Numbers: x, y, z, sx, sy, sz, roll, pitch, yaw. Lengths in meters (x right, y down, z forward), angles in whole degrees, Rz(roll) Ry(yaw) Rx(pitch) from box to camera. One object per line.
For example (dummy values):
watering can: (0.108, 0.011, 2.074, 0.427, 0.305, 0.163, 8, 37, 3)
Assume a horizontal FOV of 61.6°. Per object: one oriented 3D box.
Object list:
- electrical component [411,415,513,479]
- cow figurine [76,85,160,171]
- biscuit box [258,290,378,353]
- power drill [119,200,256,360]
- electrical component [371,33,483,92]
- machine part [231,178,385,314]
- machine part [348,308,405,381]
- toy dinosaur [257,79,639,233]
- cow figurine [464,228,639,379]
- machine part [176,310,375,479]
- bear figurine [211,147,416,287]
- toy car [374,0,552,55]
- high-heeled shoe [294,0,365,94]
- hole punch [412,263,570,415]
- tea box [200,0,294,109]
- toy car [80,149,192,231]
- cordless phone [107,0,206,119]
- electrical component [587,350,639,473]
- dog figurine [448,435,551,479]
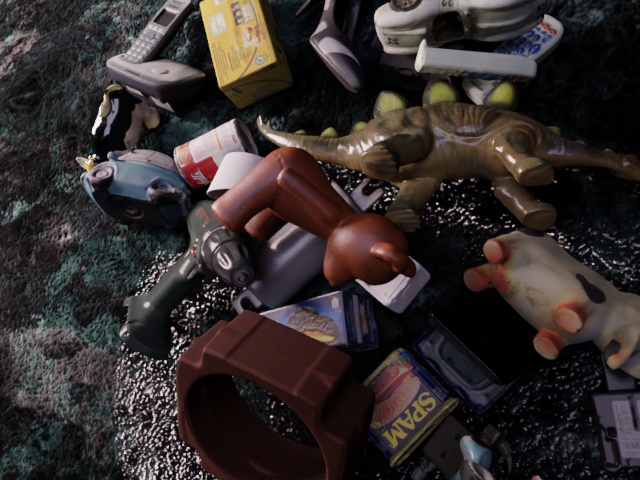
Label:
electrical component: (0.156, 0.237, 0.574, 0.102, 0.045, 0.078, -56, 37, -5)
cow figurine: (-0.321, -0.149, 0.831, 0.068, 0.098, 0.167, 17, 80, 17)
biscuit box: (-0.032, 0.111, 0.633, 0.203, 0.059, 0.063, -20, 68, 36)
power drill: (-0.167, 0.052, 0.680, 0.207, 0.086, 0.232, -54, 29, 14)
electrical component: (0.141, -0.260, 0.718, 0.134, 0.058, 0.115, 20, 80, 23)
machine part: (-0.019, 0.008, 0.685, 0.243, 0.079, 0.079, -42, 65, 5)
machine part: (0.040, 0.136, 0.648, 0.139, 0.039, 0.084, -41, 60, 6)
toy dinosaur: (0.117, -0.106, 0.623, 0.472, 0.104, 0.198, 7, 42, 17)
cow figurine: (0.262, 0.062, 0.545, 0.127, 0.085, 0.195, -24, 53, -33)
machine part: (-0.051, 0.189, 0.581, 0.201, 0.087, 0.201, 21, 126, 19)
bear figurine: (0.002, -0.005, 0.583, 0.132, 0.120, 0.196, -45, 77, 7)
toy car: (0.166, -0.267, 0.639, 0.202, 0.073, 0.056, -2, 71, 19)
high-heeled shoe: (0.050, -0.311, 0.746, 0.145, 0.086, 0.249, -36, 56, 13)
hole punch: (0.177, 0.111, 0.587, 0.116, 0.092, 0.142, -27, 56, -31)
tea box: (-0.112, -0.298, 0.815, 0.098, 0.068, 0.169, -20, 70, 14)
toy car: (-0.254, -0.082, 0.786, 0.162, 0.109, 0.103, 8, 58, 13)
cordless phone: (-0.232, -0.301, 0.854, 0.147, 0.088, 0.184, 26, 80, 25)
electrical component: (0.310, 0.167, 0.535, 0.075, 0.047, 0.119, -4, 75, 18)
dog figurine: (0.134, 0.305, 0.469, 0.109, 0.191, 0.219, 24, 96, 9)
